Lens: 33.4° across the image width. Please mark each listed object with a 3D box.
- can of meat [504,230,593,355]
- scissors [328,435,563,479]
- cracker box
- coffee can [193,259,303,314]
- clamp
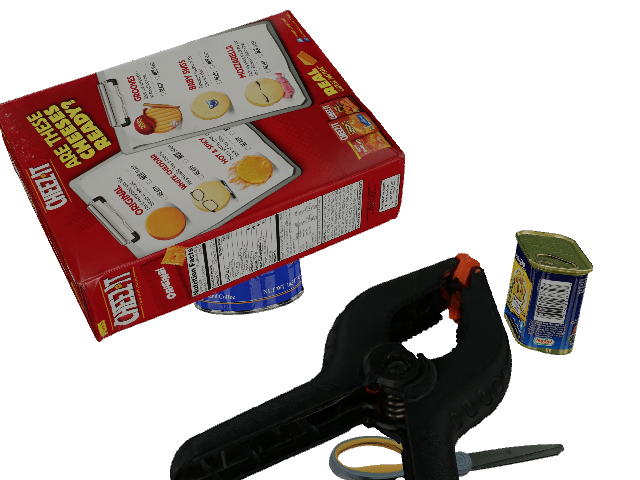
[{"bbox_3d":[0.206,0.047,0.978,0.057,0.084,0.102,7,18,-3],"label":"can of meat"},{"bbox_3d":[0.107,0.199,0.873,0.201,0.016,0.096,5,44,-3],"label":"scissors"},{"bbox_3d":[-0.077,-0.049,0.689,0.213,0.164,0.072,-23,-36,-16],"label":"cracker box"},{"bbox_3d":[-0.073,-0.016,0.964,0.103,0.140,0.103,-6,15,1],"label":"coffee can"},{"bbox_3d":[0.036,0.070,0.432,0.120,0.039,0.171,31,51,22],"label":"clamp"}]
